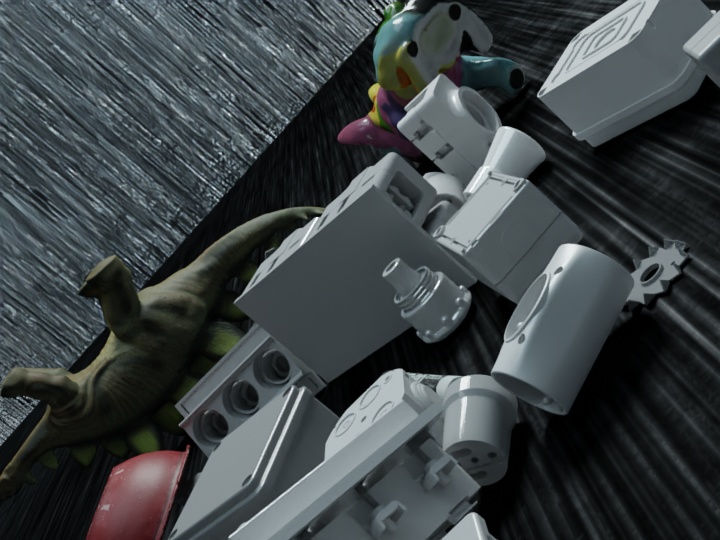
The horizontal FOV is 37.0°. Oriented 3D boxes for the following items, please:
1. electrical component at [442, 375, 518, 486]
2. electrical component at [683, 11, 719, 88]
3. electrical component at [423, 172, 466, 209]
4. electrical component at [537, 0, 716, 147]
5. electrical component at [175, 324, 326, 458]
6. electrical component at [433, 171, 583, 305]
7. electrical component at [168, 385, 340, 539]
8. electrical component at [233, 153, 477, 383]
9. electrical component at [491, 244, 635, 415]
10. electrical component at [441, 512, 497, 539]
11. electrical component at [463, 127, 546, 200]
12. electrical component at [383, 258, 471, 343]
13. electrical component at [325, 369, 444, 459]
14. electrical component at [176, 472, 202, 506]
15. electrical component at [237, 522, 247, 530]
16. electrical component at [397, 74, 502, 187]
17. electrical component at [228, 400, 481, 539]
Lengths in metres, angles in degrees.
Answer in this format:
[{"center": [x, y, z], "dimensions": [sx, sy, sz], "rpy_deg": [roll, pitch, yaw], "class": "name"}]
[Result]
[{"center": [0.062, 0.084, 0.564], "dimensions": [0.040, 0.040, 0.046], "rpy_deg": [-40, 21, 33], "class": "electrical component"}, {"center": [0.235, -0.145, 0.630], "dimensions": [0.083, 0.047, 0.075], "rpy_deg": [-45, 14, 16], "class": "electrical component"}, {"center": [0.072, -0.059, 0.927], "dimensions": [0.043, 0.043, 0.081], "rpy_deg": [-44, 14, 20], "class": "electrical component"}, {"center": [0.189, -0.143, 0.752], "dimensions": [0.078, 0.057, 0.113], "rpy_deg": [-56, 15, -28], "class": "electrical component"}, {"center": [-0.092, 0.107, 0.940], "dimensions": [0.121, 0.078, 0.063], "rpy_deg": [-44, -8, 19], "class": "electrical component"}, {"center": [0.096, -0.021, 0.701], "dimensions": [0.061, 0.061, 0.096], "rpy_deg": [-49, 13, 1], "class": "electrical component"}, {"center": [-0.070, 0.153, 0.759], "dimensions": [0.109, 0.056, 0.108], "rpy_deg": [-40, 16, 34], "class": "electrical component"}, {"center": [0.000, 0.000, 0.856], "dimensions": [0.186, 0.105, 0.060], "rpy_deg": [-38, 17, 40], "class": "electrical component"}, {"center": [0.101, 0.033, 0.566], "dimensions": [0.077, 0.044, 0.079], "rpy_deg": [-59, 2, -13], "class": "electrical component"}, {"center": [0.037, 0.157, 0.415], "dimensions": [0.099, 0.048, 0.099], "rpy_deg": [-47, 13, 11], "class": "electrical component"}, {"center": [0.112, -0.075, 0.851], "dimensions": [0.065, 0.044, 0.044], "rpy_deg": [-56, 14, -9], "class": "electrical component"}, {"center": [0.044, 0.018, 0.758], "dimensions": [0.048, 0.062, 0.048], "rpy_deg": [-46, 13, 14], "class": "electrical component"}, {"center": [0.020, 0.101, 0.623], "dimensions": [0.080, 0.051, 0.080], "rpy_deg": [-46, 13, 14], "class": "electrical component"}, {"center": [-0.106, 0.170, 0.859], "dimensions": [0.063, 0.042, 0.081], "rpy_deg": [-55, 15, -26], "class": "electrical component"}, {"center": [-0.032, 0.159, 0.561], "dimensions": [0.043, 0.081, 0.043], "rpy_deg": [-46, 13, 14], "class": "electrical component"}, {"center": [0.088, -0.124, 0.958], "dimensions": [0.056, 0.089, 0.050], "rpy_deg": [-40, 16, 33], "class": "electrical component"}, {"center": [-0.003, 0.125, 0.513], "dimensions": [0.121, 0.063, 0.078], "rpy_deg": [-33, -22, -40], "class": "electrical component"}]
